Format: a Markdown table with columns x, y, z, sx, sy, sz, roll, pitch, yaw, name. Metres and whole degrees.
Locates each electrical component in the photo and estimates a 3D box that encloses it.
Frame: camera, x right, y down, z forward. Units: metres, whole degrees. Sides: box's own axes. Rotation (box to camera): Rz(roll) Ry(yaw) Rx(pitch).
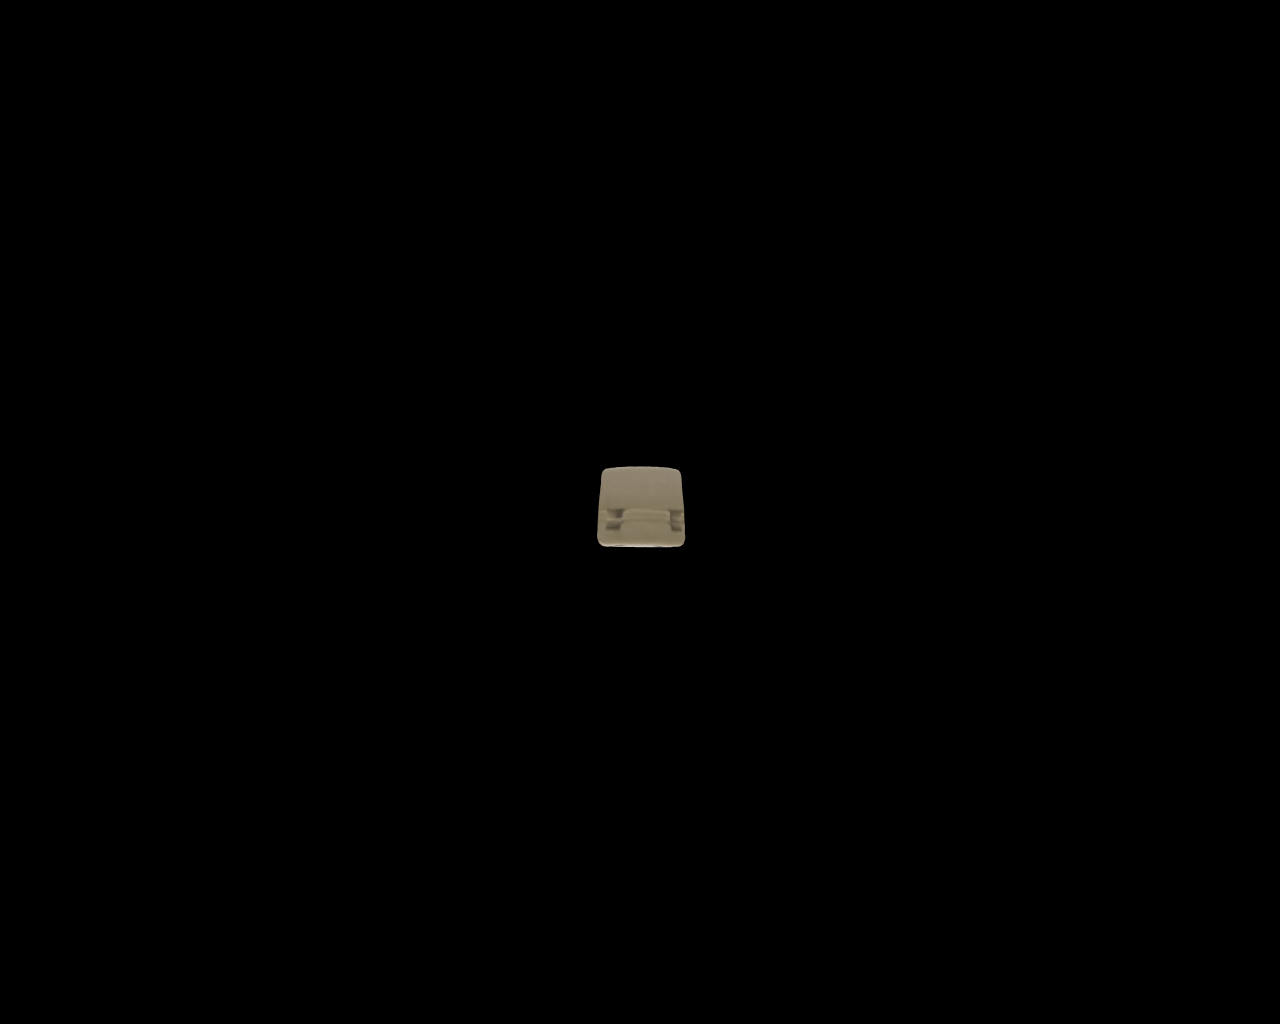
| x | y | z | sx | sy | sz | roll | pitch | yaw | name |
| --- | --- | --- | --- | --- | --- | --- | --- | --- | --- |
| 0.001 | -0.003 | 0.650 | 0.055 | 0.047 | 0.055 | 0 | -4 | 0 | electrical component |
